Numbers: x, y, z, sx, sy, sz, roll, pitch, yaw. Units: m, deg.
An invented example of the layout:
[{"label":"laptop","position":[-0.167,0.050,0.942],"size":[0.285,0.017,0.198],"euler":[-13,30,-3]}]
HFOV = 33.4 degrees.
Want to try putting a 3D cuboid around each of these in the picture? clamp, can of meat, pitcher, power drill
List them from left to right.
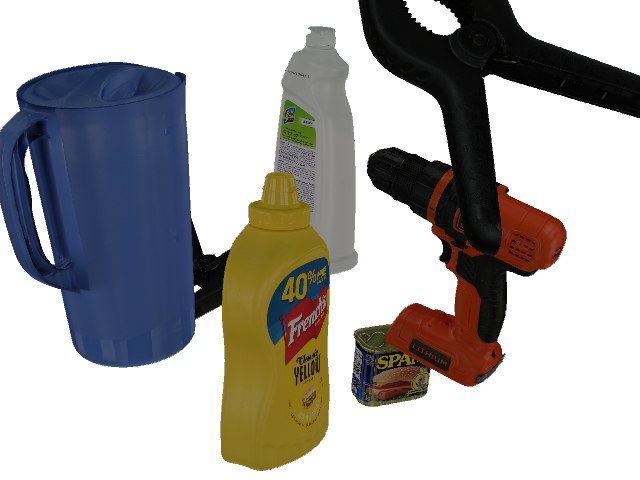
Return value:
[{"label":"pitcher","position":[-0.175,-0.017,0.884],"size":[0.149,0.243,0.145],"euler":[-6,24,-6]},{"label":"clamp","position":[-0.120,0.032,1.240],"size":[0.120,0.039,0.171],"euler":[-2,40,11]},{"label":"can of meat","position":[0.090,0.155,1.336],"size":[0.102,0.084,0.057],"euler":[-6,27,-21]},{"label":"power drill","position":[0.109,0.023,0.934],"size":[0.185,0.188,0.057],"euler":[29,42,26]},{"label":"clamp","position":[0.085,-0.100,0.625],"size":[0.164,0.210,0.036],"euler":[-43,-10,-25]}]

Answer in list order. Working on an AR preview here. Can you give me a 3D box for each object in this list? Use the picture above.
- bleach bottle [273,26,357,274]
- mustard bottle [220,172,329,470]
[{"label":"bleach bottle","position":[-0.002,-0.097,1.131],"size":[0.103,0.251,0.067],"euler":[20,24,39]},{"label":"mustard bottle","position":[-0.028,0.049,0.717],"size":[0.058,0.192,0.096],"euler":[10,17,31]}]
